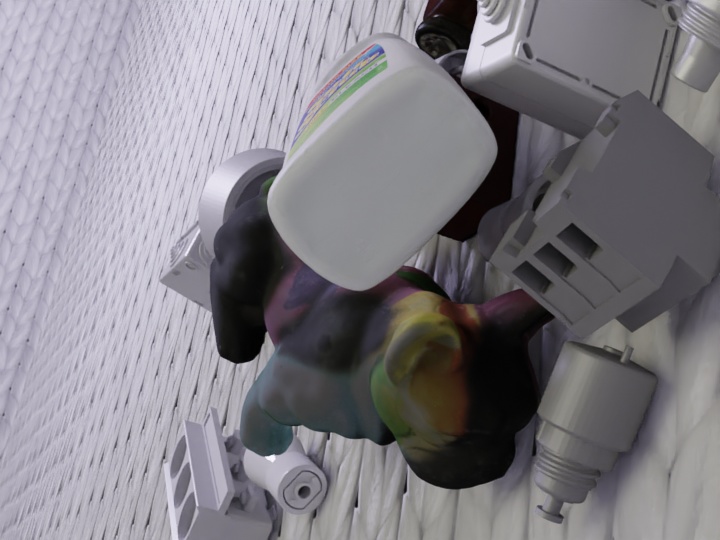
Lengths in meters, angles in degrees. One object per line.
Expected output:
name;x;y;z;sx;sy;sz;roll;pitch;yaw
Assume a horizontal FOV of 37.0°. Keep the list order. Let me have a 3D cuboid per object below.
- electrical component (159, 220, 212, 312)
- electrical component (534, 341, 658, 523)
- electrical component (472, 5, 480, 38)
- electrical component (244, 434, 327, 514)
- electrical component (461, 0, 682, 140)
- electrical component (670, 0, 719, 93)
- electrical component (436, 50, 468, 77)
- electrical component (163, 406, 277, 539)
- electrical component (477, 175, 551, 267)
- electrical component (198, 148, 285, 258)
electrical component;-0.123;0.002;0.956;0.100;0.100;0.048;-32;30;59
electrical component;0.091;0.065;0.439;0.078;0.040;0.040;-69;20;4
electrical component;0.094;-0.138;0.595;0.078;0.058;0.057;-27;43;61
electrical component;-0.048;0.138;0.726;0.065;0.044;0.044;26;96;65
electrical component;0.093;-0.108;0.514;0.061;0.096;0.061;-12;61;67
electrical component;0.151;-0.104;0.440;0.062;0.043;0.043;-62;22;23
electrical component;0.050;-0.113;0.702;0.081;0.043;0.043;-5;67;68
electrical component;-0.107;0.169;0.811;0.078;0.063;0.121;-65;21;14
electrical component;0.086;-0.021;0.533;0.065;0.044;0.044;155;131;-69
electrical component;-0.067;-0.041;0.847;0.060;0.108;0.108;19;89;63
